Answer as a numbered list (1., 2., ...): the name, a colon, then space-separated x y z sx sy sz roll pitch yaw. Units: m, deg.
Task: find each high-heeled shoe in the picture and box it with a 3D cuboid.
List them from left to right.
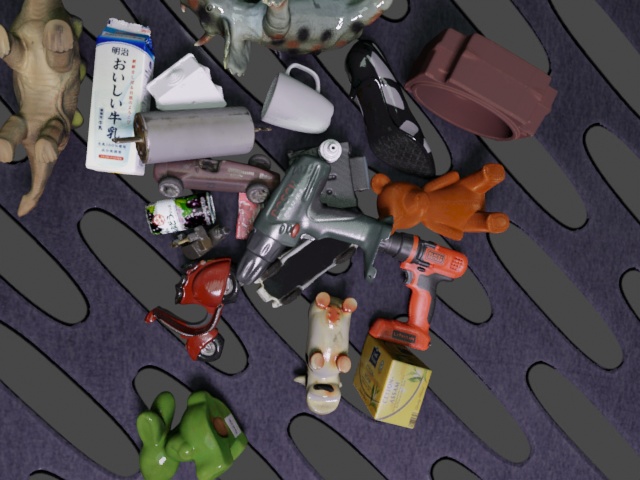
1. high-heeled shoe: 0.127 -0.222 0.920 0.248 0.086 0.145 42 50 -29

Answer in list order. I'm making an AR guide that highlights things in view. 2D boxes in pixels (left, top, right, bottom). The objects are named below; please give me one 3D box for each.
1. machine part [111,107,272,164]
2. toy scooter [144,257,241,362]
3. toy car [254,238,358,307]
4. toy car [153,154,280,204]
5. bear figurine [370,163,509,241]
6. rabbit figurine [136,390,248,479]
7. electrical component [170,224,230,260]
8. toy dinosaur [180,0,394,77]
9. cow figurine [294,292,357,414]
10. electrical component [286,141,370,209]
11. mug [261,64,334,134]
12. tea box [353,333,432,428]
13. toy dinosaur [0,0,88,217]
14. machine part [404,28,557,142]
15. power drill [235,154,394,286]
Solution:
1. machine part: -0.190 -0.162 0.820 0.243 0.079 0.079 -13 95 -29
2. toy scooter: -0.208 0.105 0.880 0.135 0.075 0.183 17 96 -9
3. toy car: -0.020 0.035 0.908 0.202 0.056 0.073 -37 103 -2
4. toy car: -0.164 -0.107 0.862 0.202 0.089 0.053 4 135 -6
5. bear figurine: 0.190 -0.063 0.882 0.196 0.132 0.120 2 82 -22
6. rabbit figurine: -0.233 0.331 0.873 0.170 0.121 0.159 -33 93 11
7. electrical component: -0.196 -0.001 0.866 0.078 0.102 0.045 -42 105 -25
8. toy dinosaur: -0.015 -0.351 0.846 0.405 0.192 0.131 -8 74 -22
9. cow figurine: 0.007 0.190 0.898 0.085 0.127 0.195 6 78 -8
10. electrical component: 0.014 -0.104 0.902 0.134 0.058 0.114 -10 97 -6
11. mug: -0.031 -0.227 0.884 0.107 0.081 0.109 21 79 -18
12. tea box: 0.112 0.223 0.877 0.068 0.170 0.098 17 90 -8
13. toy dinosaur: -0.393 -0.262 0.766 0.105 0.199 0.470 10 103 -17
14. machine part: 0.245 -0.235 0.849 0.201 0.201 0.087 27 92 -8
15. power drill: -0.002 -0.003 0.841 0.207 0.086 0.232 22 91 7
